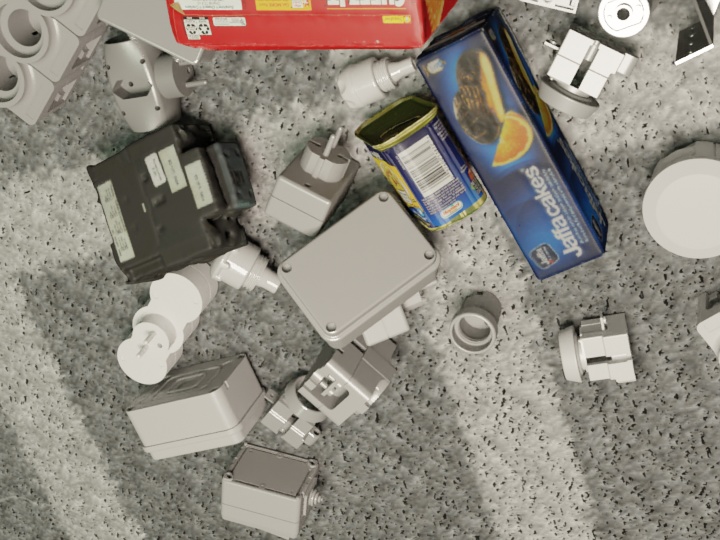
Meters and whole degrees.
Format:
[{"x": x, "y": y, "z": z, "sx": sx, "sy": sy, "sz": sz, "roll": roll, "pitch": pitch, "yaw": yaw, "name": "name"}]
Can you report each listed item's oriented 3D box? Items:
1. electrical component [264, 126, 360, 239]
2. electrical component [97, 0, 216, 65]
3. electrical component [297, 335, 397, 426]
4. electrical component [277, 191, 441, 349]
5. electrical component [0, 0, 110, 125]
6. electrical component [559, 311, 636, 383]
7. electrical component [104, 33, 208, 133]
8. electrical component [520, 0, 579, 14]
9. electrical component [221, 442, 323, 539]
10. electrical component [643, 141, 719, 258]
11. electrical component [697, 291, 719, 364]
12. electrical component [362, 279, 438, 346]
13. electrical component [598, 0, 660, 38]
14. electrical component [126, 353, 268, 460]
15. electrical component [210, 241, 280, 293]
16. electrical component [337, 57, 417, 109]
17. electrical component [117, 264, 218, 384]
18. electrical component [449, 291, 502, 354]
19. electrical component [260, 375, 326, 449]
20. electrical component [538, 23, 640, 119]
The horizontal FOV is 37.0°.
[{"x": -0.031, "y": -0.081, "z": 0.868, "sx": 0.047, "sy": 0.083, "sz": 0.075, "roll": 27, "pitch": 122, "yaw": 3, "name": "electrical component"}, {"x": -0.143, "y": -0.217, "z": 0.839, "sx": 0.100, "sy": 0.048, "sz": 0.099, "roll": 26, "pitch": 102, "yaw": 3, "name": "electrical component"}, {"x": -0.007, "y": 0.089, "z": 0.948, "sx": 0.056, "sy": 0.089, "sz": 0.050, "roll": 42, "pitch": 122, "yaw": -6, "name": "electrical component"}, {"x": 0.000, "y": 0.000, "z": 0.853, "sx": 0.113, "sy": 0.057, "sz": 0.078, "roll": -36, "pitch": 77, "yaw": -5, "name": "electrical component"}, {"x": -0.266, "y": -0.206, "z": 0.892, "sx": 0.089, "sy": 0.061, "sz": 0.150, "roll": 38, "pitch": 122, "yaw": -4, "name": "electrical component"}, {"x": 0.197, "y": 0.067, "z": 0.895, "sx": 0.055, "sy": 0.048, "sz": 0.066, "roll": -10, "pitch": 114, "yaw": 15, "name": "electrical component"}, {"x": -0.164, "y": -0.160, "z": 0.894, "sx": 0.079, "sy": 0.043, "sz": 0.077, "roll": -5, "pitch": 116, "yaw": 20, "name": "electrical component"}, {"x": 0.139, "y": -0.219, "z": 0.748, "sx": 0.042, "sy": 0.063, "sz": 0.081, "roll": 15, "pitch": 120, "yaw": 8, "name": "electrical component"}, {"x": -0.083, "y": 0.221, "z": 1.062, "sx": 0.096, "sy": 0.061, "sz": 0.061, "roll": 12, "pitch": 120, "yaw": 12, "name": "electrical component"}, {"x": 0.254, "y": -0.053, "z": 0.806, "sx": 0.080, "sy": 0.051, "sz": 0.080, "roll": 8, "pitch": 119, "yaw": 14, "name": "electrical component"}, {"x": 0.310, "y": 0.056, "z": 0.844, "sx": 0.050, "sy": 0.055, "sz": 0.089, "roll": -35, "pitch": 102, "yaw": 30, "name": "electrical component"}, {"x": 0.029, "y": 0.020, "z": 0.918, "sx": 0.077, "sy": 0.065, "sz": 0.047, "roll": -22, "pitch": 111, "yaw": -2, "name": "electrical component"}, {"x": 0.186, "y": -0.186, "z": 0.749, "sx": 0.044, "sy": 0.065, "sz": 0.044, "roll": 8, "pitch": 119, "yaw": 15, "name": "electrical component"}, {"x": -0.154, "y": 0.131, "z": 1.028, "sx": 0.113, "sy": 0.078, "sz": 0.057, "roll": -15, "pitch": 109, "yaw": 25, "name": "electrical component"}, {"x": -0.099, "y": -0.001, "z": 0.958, "sx": 0.062, "sy": 0.048, "sz": 0.048, "roll": 29, "pitch": 123, "yaw": -8, "name": "electrical component"}, {"x": 0.015, "y": -0.151, "z": 0.844, "sx": 0.061, "sy": 0.035, "sz": 0.035, "roll": -17, "pitch": 111, "yaw": 23, "name": "electrical component"}, {"x": -0.187, "y": 0.056, "z": 1.000, "sx": 0.052, "sy": 0.073, "sz": 0.138, "roll": 33, "pitch": 122, "yaw": -1, "name": "electrical component"}, {"x": 0.100, "y": 0.043, "z": 0.913, "sx": 0.040, "sy": 0.046, "sz": 0.040, "roll": 8, "pitch": 119, "yaw": 14, "name": "electrical component"}, {"x": -0.057, "y": 0.130, "z": 1.014, "sx": 0.066, "sy": 0.048, "sz": 0.055, "roll": 37, "pitch": 130, "yaw": -4, "name": "electrical component"}, {"x": 0.162, "y": -0.145, "z": 0.792, "sx": 0.066, "sy": 0.048, "sz": 0.055, "roll": 27, "pitch": 115, "yaw": 3, "name": "electrical component"}]
